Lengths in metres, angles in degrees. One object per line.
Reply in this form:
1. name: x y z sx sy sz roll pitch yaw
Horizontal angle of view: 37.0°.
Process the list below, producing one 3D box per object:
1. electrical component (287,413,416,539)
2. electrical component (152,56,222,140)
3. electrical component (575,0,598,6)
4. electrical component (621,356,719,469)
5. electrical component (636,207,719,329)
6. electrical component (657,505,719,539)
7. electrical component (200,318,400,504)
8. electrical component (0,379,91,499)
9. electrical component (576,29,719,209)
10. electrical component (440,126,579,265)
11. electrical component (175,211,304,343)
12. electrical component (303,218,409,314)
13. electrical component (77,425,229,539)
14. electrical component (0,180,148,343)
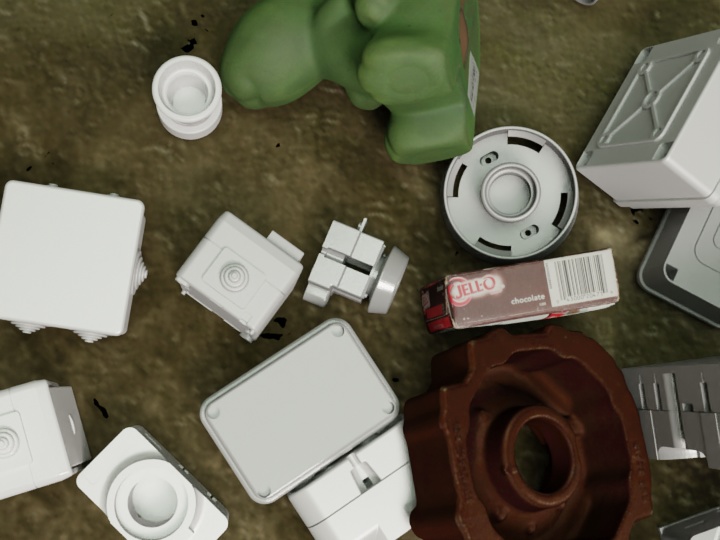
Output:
1. electrical component: 0.008 0.145 0.705 0.095 0.053 0.059 -33 88 -9
2. electrical component: -0.115 -0.114 0.720 0.045 0.055 0.045 1 83 -6
3. electrical component: 0.168 -0.244 0.772 0.077 0.043 0.079 -43 90 -9
4. electrical component: 0.246 0.083 0.671 0.105 0.186 0.060 -7 84 -7
5. electrical component: 0.252 -0.024 0.749 0.078 0.057 0.113 27 82 -2
6. electrical component: 0.315 0.199 0.729 0.186 0.060 0.105 -17 86 -8
7. electrical component: -0.040 0.091 0.704 0.113 0.057 0.078 -33 88 -9
8. electrical component: -0.205 0.103 0.665 0.061 0.096 0.061 -16 85 -12
9. electrical component: 0.215 -0.099 0.724 0.056 0.109 0.108 34 81 -19
10. electrical component: 0.105 -0.052 0.745 0.099 0.064 0.099 0 90 6
11. electrical component: -0.075 0.002 0.691 0.062 0.096 0.061 36 80 -1
12. electrical component: 0.000 0.000 0.726 0.055 0.048 0.066 22 82 4
13. electrical component: -0.131 0.147 0.689 0.089 0.055 0.050 44 81 0
14. electrical component: -0.190 -0.005 0.703 0.100 0.048 0.099 9 83 -5
